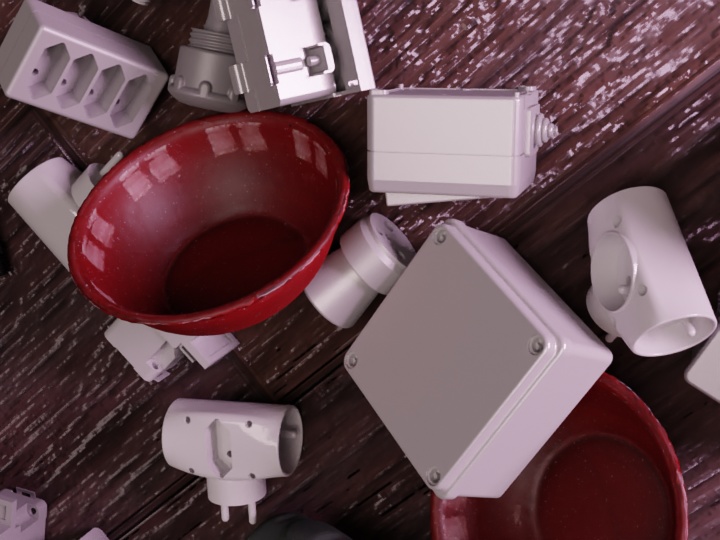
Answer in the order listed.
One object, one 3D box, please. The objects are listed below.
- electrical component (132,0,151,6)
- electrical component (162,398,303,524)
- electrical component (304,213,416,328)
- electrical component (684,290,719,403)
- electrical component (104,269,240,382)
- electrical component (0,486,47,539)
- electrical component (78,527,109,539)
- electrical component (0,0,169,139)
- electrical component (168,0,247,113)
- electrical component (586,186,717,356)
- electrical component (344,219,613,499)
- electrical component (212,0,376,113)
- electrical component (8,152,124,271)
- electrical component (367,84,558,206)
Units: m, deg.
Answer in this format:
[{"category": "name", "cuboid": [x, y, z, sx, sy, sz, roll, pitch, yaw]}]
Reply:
[{"category": "electrical component", "cuboid": [-0.113, -0.190, 0.610, 0.043, 0.043, 0.081, 26, 109, 11]}, {"category": "electrical component", "cuboid": [-0.078, 0.121, 0.670, 0.077, 0.043, 0.079, 1, 102, 18]}, {"category": "electrical component", "cuboid": [0.000, 0.000, 0.616, 0.055, 0.045, 0.045, -40, 88, 21]}, {"category": "electrical component", "cuboid": [0.228, 0.039, 0.549, 0.100, 0.048, 0.099, 33, 110, 8]}, {"category": "electrical component", "cuboid": [-0.119, 0.031, 0.665, 0.081, 0.042, 0.064, 47, 115, 4]}, {"category": "electrical component", "cuboid": [-0.246, 0.182, 0.728, 0.042, 0.064, 0.081, 13, 106, 14]}, {"category": "electrical component", "cuboid": [-0.164, 0.256, 0.704, 0.062, 0.089, 0.150, -39, 89, 22]}, {"category": "electrical component", "cuboid": [-0.168, -0.126, 0.632, 0.047, 0.083, 0.075, -54, 45, 20]}, {"category": "electrical component", "cuboid": [-0.082, -0.123, 0.616, 0.048, 0.048, 0.062, 14, 99, 14]}, {"category": "electrical component", "cuboid": [0.144, 0.010, 0.564, 0.044, 0.077, 0.079, -2, 149, -17]}, {"category": "electrical component", "cuboid": [0.059, 0.048, 0.577, 0.108, 0.056, 0.108, -55, 47, 20]}, {"category": "electrical component", "cuboid": [-0.042, -0.150, 0.579, 0.079, 0.063, 0.121, 3, 108, 59]}, {"category": "electrical component", "cuboid": [-0.164, -0.039, 0.661, 0.079, 0.044, 0.077, -43, 87, 22]}, {"category": "electrical component", "cuboid": [0.057, -0.066, 0.574, 0.096, 0.062, 0.061, 4, 104, 17]}]
